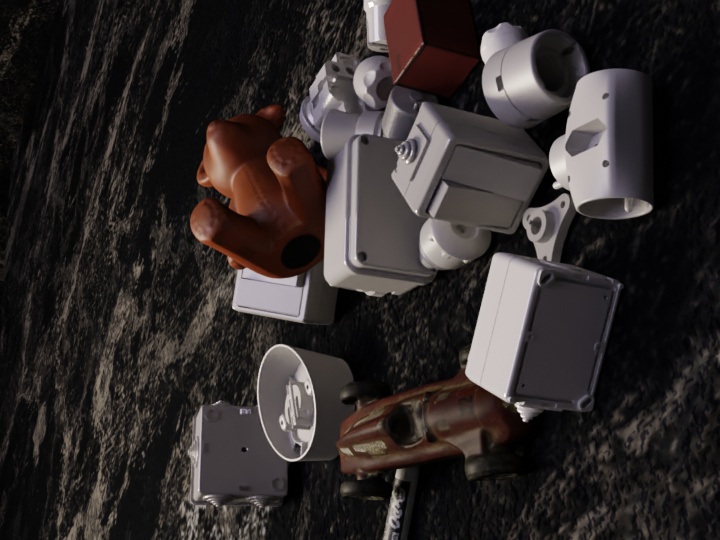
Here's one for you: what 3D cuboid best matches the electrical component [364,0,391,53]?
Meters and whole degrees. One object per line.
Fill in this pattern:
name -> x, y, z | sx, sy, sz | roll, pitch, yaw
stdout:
electrical component -> 0.023, -0.217, 0.937 | 0.040, 0.040, 0.046 | -14, 75, 63

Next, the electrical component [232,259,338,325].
electrical component -> -0.074, 0.012, 0.983 | 0.096, 0.061, 0.061 | 8, 89, 28

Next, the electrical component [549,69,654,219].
electrical component -> 0.139, -0.068, 0.636 | 0.079, 0.043, 0.077 | -23, 61, 61

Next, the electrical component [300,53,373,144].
electrical component -> -0.020, -0.150, 0.983 | 0.057, 0.058, 0.078 | -49, 40, 44

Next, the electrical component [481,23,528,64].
electrical component -> 0.105, -0.139, 0.743 | 0.035, 0.035, 0.061 | -52, 40, 46

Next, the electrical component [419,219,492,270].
electrical component -> 0.063, -0.020, 0.779 | 0.062, 0.048, 0.048 | 133, 140, -60

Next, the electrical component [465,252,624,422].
electrical component -> 0.106, 0.042, 0.645 | 0.061, 0.062, 0.096 | 27, 105, 64

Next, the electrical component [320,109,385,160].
electrical component -> 0.000, -0.114, 0.915 | 0.055, 0.045, 0.045 | 6, 86, 25

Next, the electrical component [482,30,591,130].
electrical component -> 0.115, -0.124, 0.695 | 0.047, 0.055, 0.055 | -18, 65, 58

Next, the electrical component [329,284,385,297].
electrical component -> 0.000, 0.000, 0.900 | 0.040, 0.046, 0.040 | -31, 55, 59

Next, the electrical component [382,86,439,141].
electrical component -> 0.037, -0.115, 0.871 | 0.078, 0.040, 0.040 | 107, 157, -48

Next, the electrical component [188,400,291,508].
electrical component -> -0.113, 0.174, 1.016 | 0.048, 0.100, 0.099 | 124, 148, -64

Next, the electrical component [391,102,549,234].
electrical component -> 0.069, -0.067, 0.719 | 0.061, 0.096, 0.061 | -66, 29, 27

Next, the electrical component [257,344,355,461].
electrical component -> -0.047, 0.117, 0.936 | 0.099, 0.064, 0.099 | -34, 52, 57

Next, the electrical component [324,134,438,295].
electrical component -> 0.018, -0.043, 0.841 | 0.057, 0.078, 0.113 | 147, 127, -61

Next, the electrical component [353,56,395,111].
electrical component -> 0.015, -0.164, 0.931 | 0.062, 0.043, 0.043 | -127, 52, -59
